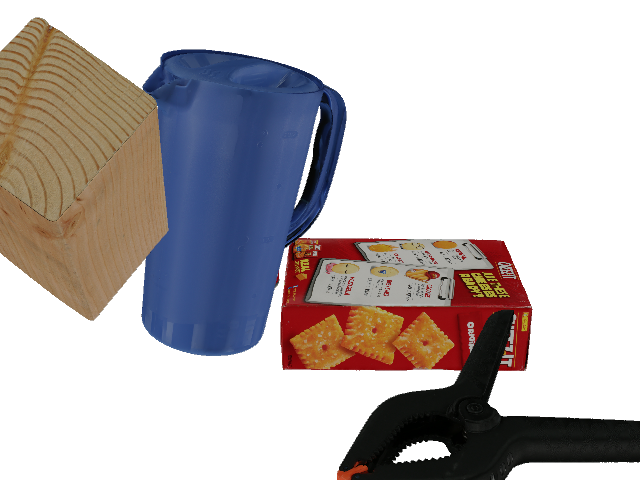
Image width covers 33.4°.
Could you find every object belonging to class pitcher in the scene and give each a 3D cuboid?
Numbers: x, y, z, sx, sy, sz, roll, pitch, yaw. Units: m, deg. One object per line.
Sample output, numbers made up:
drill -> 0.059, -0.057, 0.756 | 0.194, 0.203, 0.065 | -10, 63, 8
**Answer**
pitcher -> -0.073, -0.032, 0.899 | 0.149, 0.243, 0.145 | 13, 21, 6

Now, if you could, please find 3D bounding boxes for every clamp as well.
clamp -> 0.095, 0.113, 0.682 | 0.209, 0.036, 0.165 | -15, 33, -21

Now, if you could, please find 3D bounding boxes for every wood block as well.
wood block -> -0.159, -0.034, 0.668 | 0.090, 0.090, 0.206 | 36, -19, 7

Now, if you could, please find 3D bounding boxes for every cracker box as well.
cracker box -> 0.073, 0.057, 0.984 | 0.213, 0.072, 0.164 | 1, 21, 1

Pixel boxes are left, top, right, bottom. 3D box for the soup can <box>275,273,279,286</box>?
soup can -> -0.082, 0.002, 1.259 | 0.068, 0.102, 0.068 | 1, 24, -1
